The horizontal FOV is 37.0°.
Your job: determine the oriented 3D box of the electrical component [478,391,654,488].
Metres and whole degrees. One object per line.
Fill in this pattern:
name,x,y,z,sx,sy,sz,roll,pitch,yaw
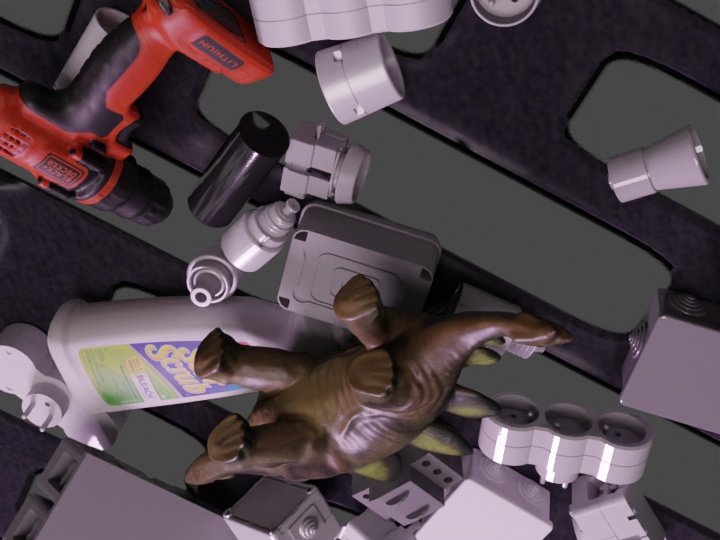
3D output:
electrical component,0.167,0.152,0.897,0.138,0.052,0.073,9,122,6

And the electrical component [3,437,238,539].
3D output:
electrical component,-0.207,0.235,0.958,0.186,0.060,0.105,36,79,-36

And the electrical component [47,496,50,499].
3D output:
electrical component,-0.274,0.259,1.020,0.108,0.108,0.060,-32,115,26

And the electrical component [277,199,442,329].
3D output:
electrical component,0.000,0.000,0.839,0.113,0.057,0.078,17,122,1

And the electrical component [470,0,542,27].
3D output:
electrical component,0.084,-0.203,0.690,0.044,0.077,0.079,-34,109,27

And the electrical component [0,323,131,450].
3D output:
electrical component,-0.274,0.114,0.951,0.138,0.073,0.052,39,120,-12

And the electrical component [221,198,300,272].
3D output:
electrical component,-0.075,-0.031,0.841,0.040,0.040,0.078,42,128,-14

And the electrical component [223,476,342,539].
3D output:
electrical component,-0.064,0.229,0.961,0.096,0.062,0.061,2,128,51

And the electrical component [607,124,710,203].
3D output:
electrical component,0.210,-0.073,0.764,0.065,0.044,0.044,-17,115,25

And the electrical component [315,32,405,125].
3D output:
electrical component,0.001,-0.137,0.761,0.047,0.055,0.055,-18,115,17

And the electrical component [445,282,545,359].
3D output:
electrical component,0.110,0.045,0.851,0.081,0.043,0.043,24,122,-3

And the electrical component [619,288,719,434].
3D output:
electrical component,0.257,0.069,0.832,0.100,0.048,0.099,17,122,2

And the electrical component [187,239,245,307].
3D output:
electrical component,-0.119,0.006,0.863,0.043,0.062,0.043,5,121,9

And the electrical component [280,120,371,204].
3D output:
electrical component,-0.025,-0.078,0.806,0.055,0.048,0.066,19,122,9

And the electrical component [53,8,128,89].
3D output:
electrical component,-0.195,-0.149,0.799,0.043,0.043,0.081,35,121,-10

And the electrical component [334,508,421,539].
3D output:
electrical component,0.002,0.281,0.996,0.063,0.079,0.121,38,125,23

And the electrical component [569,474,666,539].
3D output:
electrical component,0.220,0.220,0.927,0.056,0.050,0.089,-25,112,23

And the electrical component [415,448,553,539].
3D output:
electrical component,0.110,0.215,0.948,0.100,0.048,0.099,31,121,-7

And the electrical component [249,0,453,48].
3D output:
electrical component,-0.010,-0.199,0.726,0.138,0.052,0.073,-4,119,14
